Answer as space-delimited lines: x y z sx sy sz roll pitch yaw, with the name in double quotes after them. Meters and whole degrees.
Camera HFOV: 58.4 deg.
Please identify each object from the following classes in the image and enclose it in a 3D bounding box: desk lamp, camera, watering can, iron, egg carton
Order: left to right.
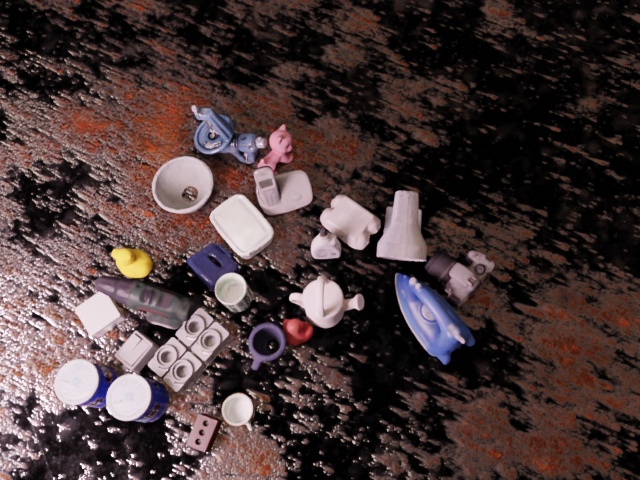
0.016 0.143 1.382 0.173 0.194 0.101 -16 71 -2 "watering can"
0.079 -0.047 1.511 0.150 0.069 0.107 35 76 14 "egg carton"
0.204 -0.022 1.420 0.118 0.213 0.203 5 71 5 "desk lamp"
0.266 0.167 1.390 0.119 0.141 0.258 -34 73 -9 "iron"
0.345 0.074 1.439 0.136 0.101 0.143 39 77 15 "camera"

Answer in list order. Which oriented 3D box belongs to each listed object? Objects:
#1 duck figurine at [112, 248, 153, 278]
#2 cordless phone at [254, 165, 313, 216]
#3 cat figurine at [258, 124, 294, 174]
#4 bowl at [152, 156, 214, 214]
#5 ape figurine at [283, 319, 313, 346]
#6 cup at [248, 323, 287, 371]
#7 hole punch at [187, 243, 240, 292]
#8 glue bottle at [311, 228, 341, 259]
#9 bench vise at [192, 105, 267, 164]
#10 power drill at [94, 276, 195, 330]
-0.494 0.053 1.496 0.104 0.086 0.077 21 73 10 "duck figurine"
-0.099 -0.146 1.493 0.147 0.185 0.094 -19 71 -4 "cordless phone"
-0.119 -0.248 1.565 0.067 0.118 0.128 37 76 14 "cat figurine"
-0.365 -0.139 1.562 0.167 0.075 0.167 -1 71 3 "bowl"
-0.060 0.220 1.413 0.077 0.092 0.076 36 76 14 "ape figurine"
-0.128 0.268 1.398 0.091 0.095 0.118 22 73 10 "cup"
-0.274 0.064 1.478 0.108 0.091 0.101 41 78 15 "hole punch"
0.013 0.005 1.441 0.078 0.173 0.037 -2 71 3 "glue bottle"
-0.251 -0.298 1.535 0.207 0.220 0.121 -7 70 1 "bench vise"
-0.406 0.154 1.391 0.229 0.208 0.076 13 72 7 "power drill"
